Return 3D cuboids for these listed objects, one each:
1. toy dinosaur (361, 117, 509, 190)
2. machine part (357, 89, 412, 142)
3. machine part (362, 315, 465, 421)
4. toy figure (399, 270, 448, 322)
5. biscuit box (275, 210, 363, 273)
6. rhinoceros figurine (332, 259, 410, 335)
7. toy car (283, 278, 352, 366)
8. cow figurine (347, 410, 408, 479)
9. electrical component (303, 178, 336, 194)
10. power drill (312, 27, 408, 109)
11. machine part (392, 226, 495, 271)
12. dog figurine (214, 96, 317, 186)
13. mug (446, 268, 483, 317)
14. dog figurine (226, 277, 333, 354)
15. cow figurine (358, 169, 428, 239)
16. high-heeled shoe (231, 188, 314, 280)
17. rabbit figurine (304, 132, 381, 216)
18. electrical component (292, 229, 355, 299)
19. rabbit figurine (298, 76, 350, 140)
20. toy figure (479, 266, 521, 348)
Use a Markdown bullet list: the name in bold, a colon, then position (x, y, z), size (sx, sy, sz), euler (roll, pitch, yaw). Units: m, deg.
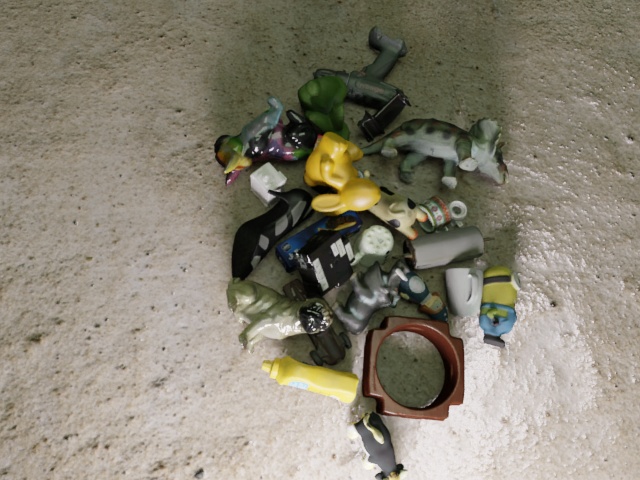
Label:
- **toy dinosaur**: position (0.271, -0.233, 1.300), size (0.405, 0.131, 0.192), euler (16, 52, 10)
- **machine part**: position (0.156, -0.305, 1.309), size (0.139, 0.084, 0.039), euler (-41, 45, 3)
- **machine part**: position (0.192, 0.266, 1.117), size (0.201, 0.087, 0.201), euler (7, 71, -4)
- **toy figure**: position (0.226, 0.126, 1.189), size (0.154, 0.058, 0.064), euler (43, 93, 7)
- **biscuit box**: position (-0.002, -0.004, 1.204), size (0.203, 0.059, 0.063), euler (-31, 77, -16)
- **rhinoceros figurine**: position (0.111, 0.114, 1.141), size (0.112, 0.073, 0.190), euler (40, 89, 17)
- **toy car**: position (-0.013, 0.172, 1.144), size (0.089, 0.053, 0.202), euler (-28, 77, -13)
- **cow figurine**: position (0.121, 0.417, 1.046), size (0.068, 0.098, 0.167), euler (-22, 74, -21)
- **electrical component**: position (0.003, -0.131, 1.250), size (0.094, 0.063, 0.021), euler (33, 69, 4)
- **power drill**: position (0.121, -0.441, 1.372), size (0.232, 0.086, 0.207), euler (26, 65, 1)
- **machine part**: position (0.281, 0.018, 1.224), size (0.243, 0.079, 0.079), euler (-11, 72, -10)
- **dog figurine**: position (-0.133, -0.205, 1.241), size (0.191, 0.108, 0.219), euler (36, 74, 4)
- **mug**: position (0.324, 0.116, 1.182), size (0.081, 0.109, 0.107), euler (3, 83, -12)
- **dog figurine**: position (-0.083, 0.129, 1.097), size (0.191, 0.121, 0.172), euler (-21, 81, -4)
- **cow figurine**: position (0.136, -0.086, 1.211), size (0.085, 0.127, 0.195), euler (-54, 44, 1)
- **high-heeled shoe**: position (-0.103, -0.007, 1.208), size (0.086, 0.145, 0.248), euler (28, 95, 43)
- **rabbit figurine**: position (0.047, -0.123, 1.145), size (0.173, 0.121, 0.162), euler (43, 96, 20)
- **electrical component**: position (0.014, 0.045, 1.133), size (0.134, 0.058, 0.114), euler (-36, 119, -37)
- **rabbit figurine**: position (0.027, -0.297, 1.272), size (0.121, 0.159, 0.170), euler (-23, 96, 5)
- **toy figure**: position (0.393, 0.143, 1.190), size (0.089, 0.082, 0.180), euler (19, 71, -2)
